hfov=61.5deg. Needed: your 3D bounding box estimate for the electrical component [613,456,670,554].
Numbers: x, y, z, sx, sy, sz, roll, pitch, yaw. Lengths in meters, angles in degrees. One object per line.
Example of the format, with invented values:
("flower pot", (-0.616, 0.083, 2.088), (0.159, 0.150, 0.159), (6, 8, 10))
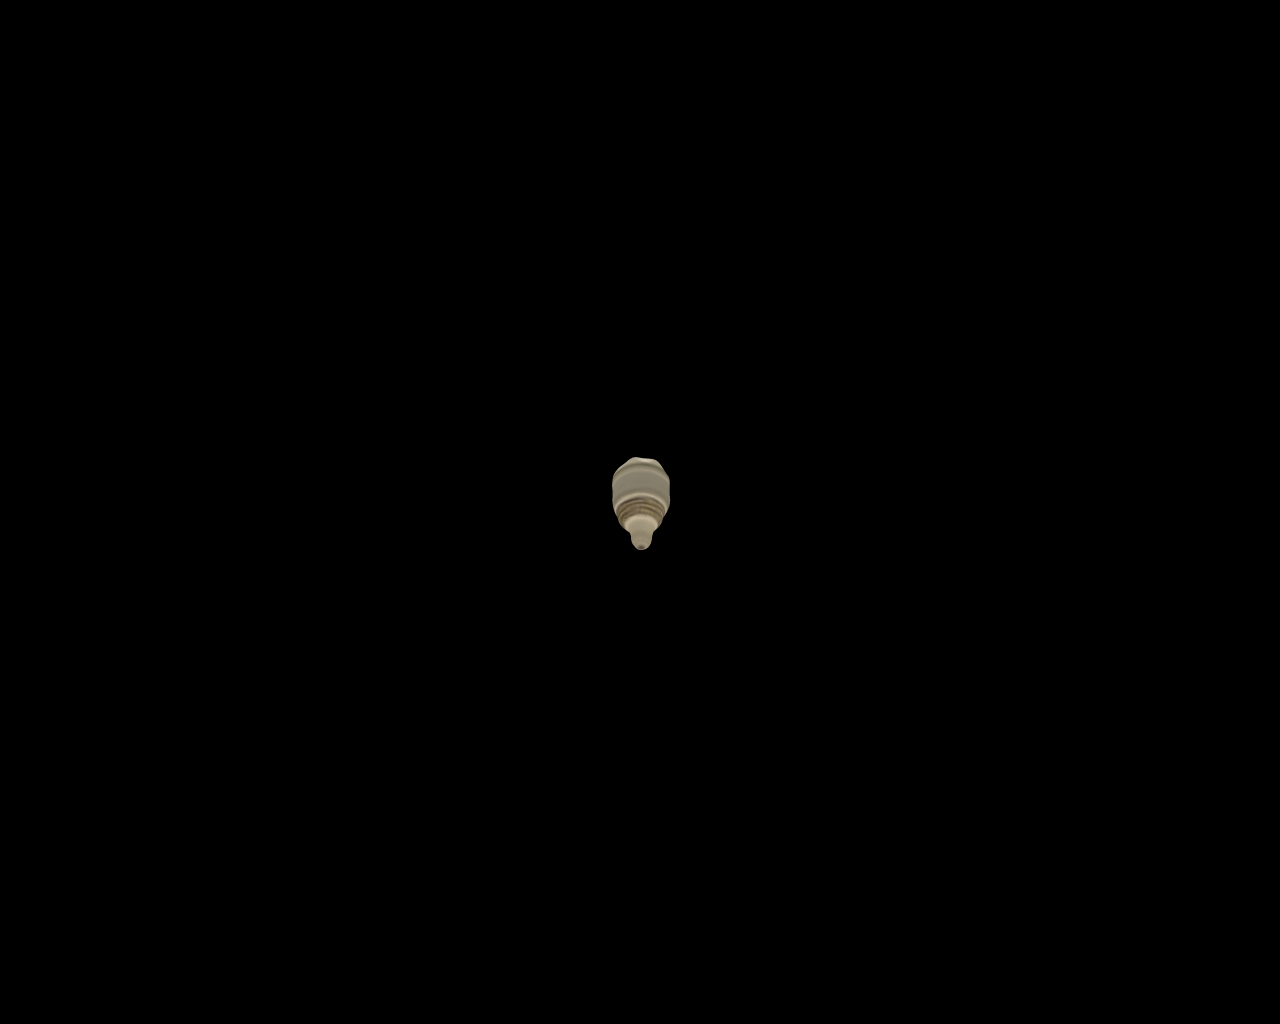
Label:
("electrical component", (0.001, -0.003, 0.650), (0.035, 0.061, 0.035), (0, -38, 0))
